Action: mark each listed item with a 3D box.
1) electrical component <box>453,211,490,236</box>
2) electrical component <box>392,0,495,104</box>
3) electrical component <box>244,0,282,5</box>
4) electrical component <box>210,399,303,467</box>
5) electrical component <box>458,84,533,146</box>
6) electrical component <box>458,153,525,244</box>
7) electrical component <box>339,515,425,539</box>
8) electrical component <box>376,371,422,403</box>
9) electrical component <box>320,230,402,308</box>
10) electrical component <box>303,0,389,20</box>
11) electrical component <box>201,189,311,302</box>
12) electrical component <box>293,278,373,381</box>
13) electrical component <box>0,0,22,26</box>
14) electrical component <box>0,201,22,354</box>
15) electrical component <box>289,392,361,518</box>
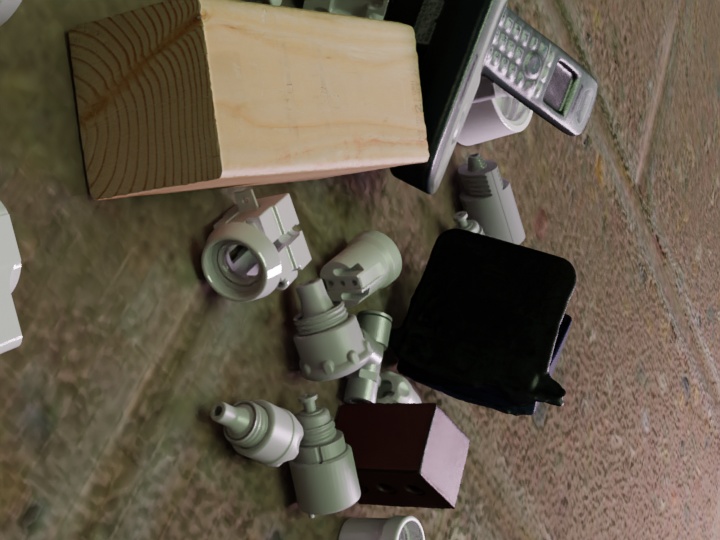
[{"bbox_3d":[0.094,-0.012,0.872,0.040,0.040,0.078,-56,130,-45],"label":"electrical component"},{"bbox_3d":[0.062,-0.183,0.813,0.078,0.063,0.121,-95,172,-77],"label":"electrical component"},{"bbox_3d":[-0.068,-0.177,0.639,0.066,0.048,0.055,44,43,-47],"label":"electrical component"},{"bbox_3d":[-0.062,0.091,0.621,0.061,0.035,0.035,35,57,-46],"label":"electrical component"},{"bbox_3d":[0.110,-0.162,0.900,0.108,0.060,0.108,13,75,-56],"label":"electrical component"},{"bbox_3d":[0.106,-0.059,0.896,0.043,0.043,0.081,-48,125,-49],"label":"electrical component"},{"bbox_3d":[0.014,0.183,0.715,0.040,0.046,0.040,12,76,-56],"label":"electrical component"},{"bbox_3d":[0.028,0.100,0.761,0.061,0.035,0.035,54,44,-43],"label":"electrical component"},{"bbox_3d":[0.000,0.000,0.727,0.046,0.040,0.040,-37,117,-46],"label":"electrical component"},{"bbox_3d":[-0.003,-0.195,0.723,0.078,0.058,0.057,111,-3,-54],"label":"electrical component"},{"bbox_3d":[-0.061,-0.012,0.626,0.055,0.048,0.066,-51,127,-57],"label":"electrical component"},{"bbox_3d":[-0.023,0.037,0.682,0.048,0.048,0.062,-33,106,-54],"label":"electrical component"},{"bbox_3d":[-0.176,-0.134,0.453,0.057,0.058,0.078,18,70,-52],"label":"electrical component"},{"bbox_3d":[-0.178,-0.005,0.437,0.056,0.050,0.089,-27,108,-56],"label":"electrical component"},{"bbox_3d":[-0.025,0.115,0.669,0.040,0.040,0.078,-27,108,-56],"label":"electrical component"}]
